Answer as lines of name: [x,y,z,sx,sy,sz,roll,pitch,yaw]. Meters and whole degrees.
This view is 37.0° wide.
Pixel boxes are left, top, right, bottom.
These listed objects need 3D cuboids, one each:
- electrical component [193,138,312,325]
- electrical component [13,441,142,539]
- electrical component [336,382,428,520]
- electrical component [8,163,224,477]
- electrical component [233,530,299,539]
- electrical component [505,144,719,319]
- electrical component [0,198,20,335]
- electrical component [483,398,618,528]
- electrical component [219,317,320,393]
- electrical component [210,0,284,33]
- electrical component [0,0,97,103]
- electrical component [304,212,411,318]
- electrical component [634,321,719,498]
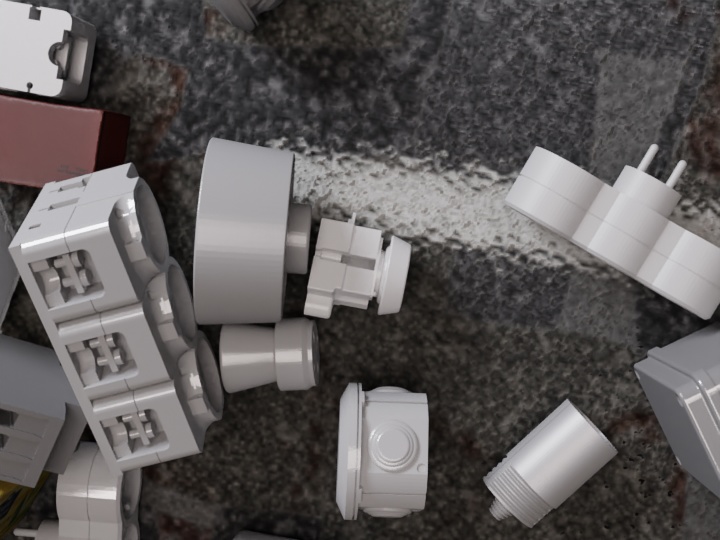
electrical component: [-0.059,-0.020,0.621,0.060,0.108,0.108,5,95,-3]
electrical component: [-0.180,0.174,0.669,0.074,0.052,0.138,4,95,4]
electrical component: [0.012,0.107,0.637,0.051,0.080,0.080,2,94,-1]
electrical component: [-0.131,0.026,0.611,0.062,0.089,0.150,-14,116,4]
electrical component: [-0.050,0.199,0.657,0.096,0.061,0.061,10,95,3]
electrical component: [0.162,-0.037,0.629,0.138,0.052,0.073,30,96,1]
electrical component: [-0.244,-0.005,0.643,0.061,0.096,0.061,4,53,4]
electrical component: [0.111,0.121,0.649,0.081,0.043,0.043,-44,90,6]
electrical component: [-0.054,0.052,0.655,0.055,0.045,0.045,-3,94,4]
electrical component: [-0.074,-0.182,0.622,0.051,0.080,0.080,-40,91,0]
electrical component: [-0.211,-0.133,0.647,0.089,0.055,0.050,11,95,3]
electrical component: [0.000,0.000,0.644,0.055,0.048,0.066,11,72,0]
electrical component: [0.205,0.079,0.604,0.057,0.113,0.078,-26,92,2]
